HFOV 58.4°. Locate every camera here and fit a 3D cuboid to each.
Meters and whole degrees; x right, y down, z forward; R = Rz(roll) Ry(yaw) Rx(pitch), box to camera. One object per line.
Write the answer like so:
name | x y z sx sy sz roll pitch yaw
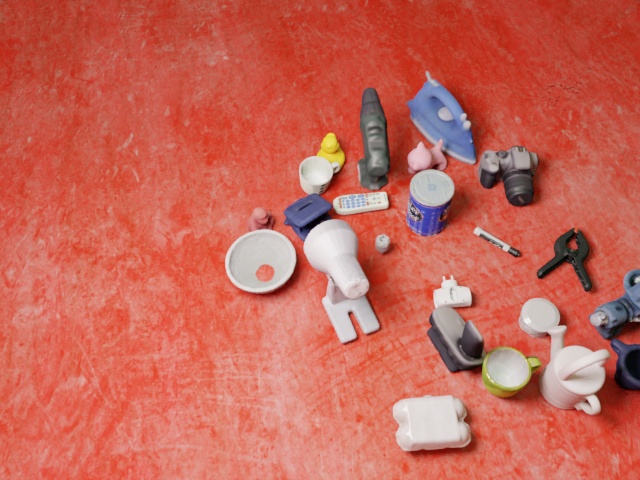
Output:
camera | 0.481 -0.161 1.440 0.143 0.101 0.137 0 59 4

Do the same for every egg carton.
egg carton | 0.224 0.370 1.157 0.150 0.069 0.107 -5 59 0

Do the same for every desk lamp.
desk lamp | 0.054 0.087 1.251 0.118 0.214 0.203 -22 60 -9

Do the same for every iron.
iron | 0.344 -0.330 1.525 0.119 0.141 0.257 -29 62 -13

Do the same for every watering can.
watering can | 0.503 0.256 1.135 0.101 0.194 0.172 -35 63 -16

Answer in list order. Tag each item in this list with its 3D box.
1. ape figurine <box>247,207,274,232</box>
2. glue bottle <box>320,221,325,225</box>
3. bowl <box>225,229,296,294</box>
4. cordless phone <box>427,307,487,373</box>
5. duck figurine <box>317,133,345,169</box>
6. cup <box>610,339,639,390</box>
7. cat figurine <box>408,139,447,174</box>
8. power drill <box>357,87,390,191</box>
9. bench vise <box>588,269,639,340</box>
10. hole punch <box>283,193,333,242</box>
ape figurine | -0.146 -0.046 1.414 0.076 0.092 0.078 30 65 20
glue bottle | 0.012 0.005 1.327 0.037 0.173 0.078 15 61 13
bowl | -0.136 0.063 1.358 0.167 0.075 0.167 -1 59 3
cordless phone | 0.294 0.187 1.194 0.094 0.185 0.147 -27 61 -12
duck figurine | 0.027 -0.235 1.520 0.077 0.086 0.104 2 59 5
cup | 0.637 0.263 1.181 0.092 0.095 0.117 -34 63 -16
cat figurine | 0.272 -0.213 1.474 0.128 0.118 0.067 -36 63 -17
power drill | 0.133 -0.235 1.442 0.075 0.208 0.229 -6 59 0
bench vise | 0.673 0.126 1.188 0.208 0.220 0.121 -39 64 -18
hole punch | -0.032 -0.066 1.420 0.109 0.091 0.101 -33 63 -15
